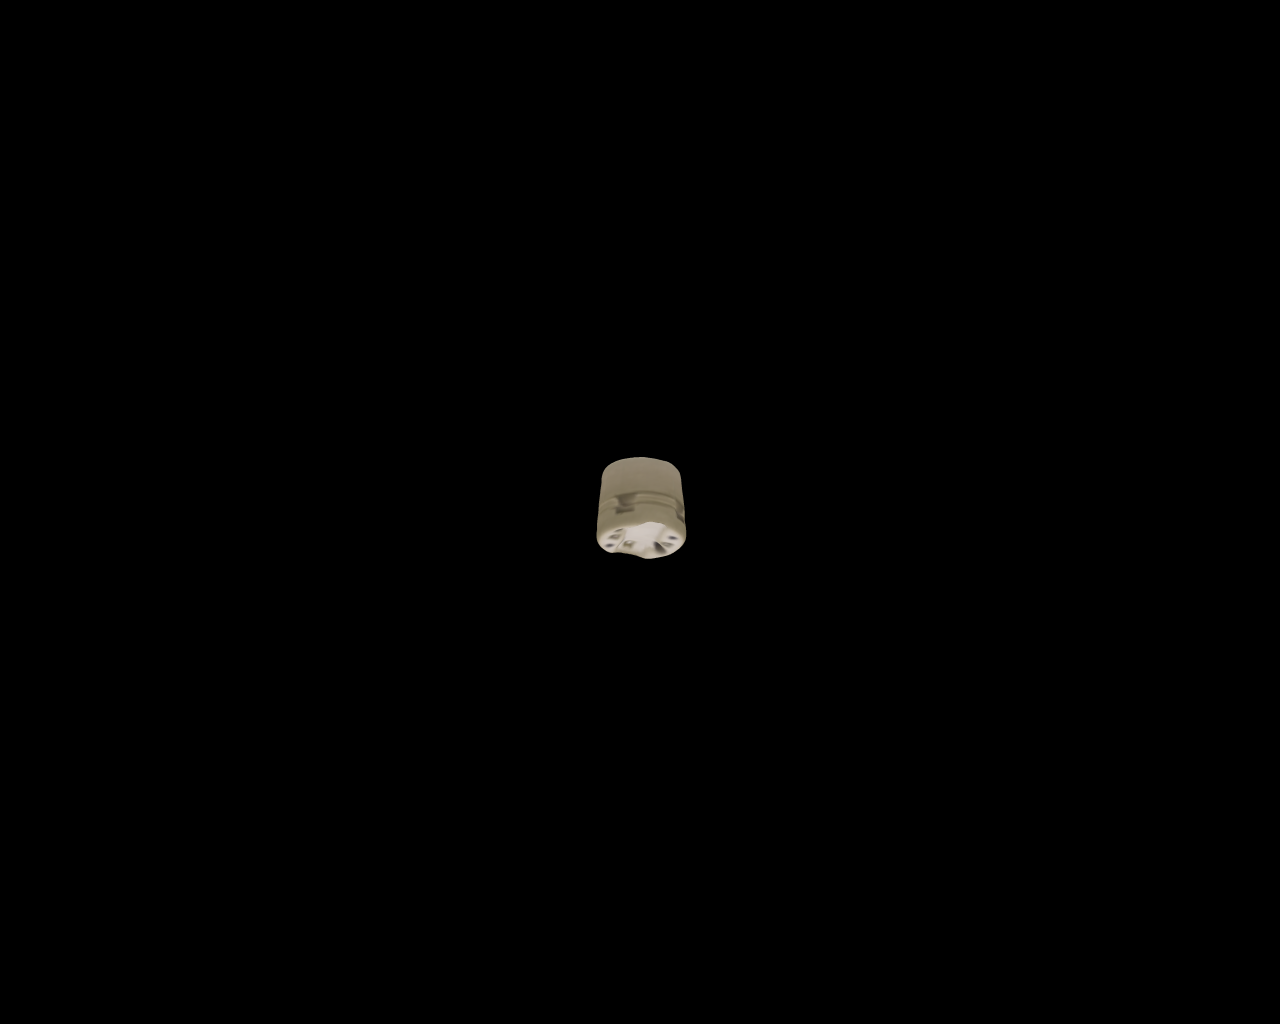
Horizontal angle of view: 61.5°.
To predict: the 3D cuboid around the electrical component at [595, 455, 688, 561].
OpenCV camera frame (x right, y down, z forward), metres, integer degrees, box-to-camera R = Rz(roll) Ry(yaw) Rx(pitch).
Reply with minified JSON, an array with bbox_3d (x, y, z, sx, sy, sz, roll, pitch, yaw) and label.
[{"bbox_3d":[0.001,-0.003,0.650,0.055,0.047,0.055,0,-26,0],"label":"electrical component"}]
